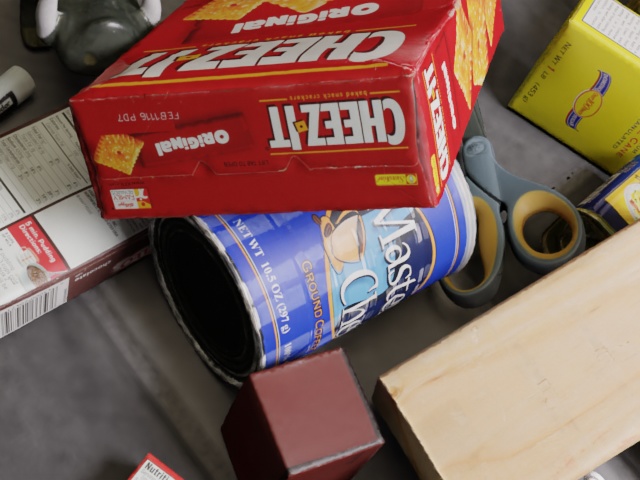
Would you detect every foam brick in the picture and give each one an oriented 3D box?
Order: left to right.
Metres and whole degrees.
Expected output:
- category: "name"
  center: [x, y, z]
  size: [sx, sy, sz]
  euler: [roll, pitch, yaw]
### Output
- category: "foam brick"
  center: [-0.011, 0.096, 0.523]
  size: [0.052, 0.078, 0.051]
  euler: [-14, 66, -24]

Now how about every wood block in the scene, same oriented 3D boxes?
- category: "wood block"
  center: [0.137, 0.060, 0.540]
  size: [0.206, 0.091, 0.090]
  euler: [-30, 76, -7]

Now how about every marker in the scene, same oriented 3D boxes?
- category: "marker"
  center: [-0.203, -0.053, 0.579]
  size: [0.020, 0.020, 0.121]
  euler: [38, 59, 5]

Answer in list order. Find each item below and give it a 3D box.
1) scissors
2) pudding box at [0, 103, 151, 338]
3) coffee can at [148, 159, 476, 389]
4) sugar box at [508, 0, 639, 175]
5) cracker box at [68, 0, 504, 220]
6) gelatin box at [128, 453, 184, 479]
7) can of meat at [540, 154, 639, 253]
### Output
- category: "scissors"
  center: [0.114, -0.048, 0.645]
  size: [0.096, 0.016, 0.201]
  euler: [-2, 54, 22]
- category: "pudding box"
  center: [-0.149, -0.013, 0.563]
  size: [0.113, 0.039, 0.090]
  euler: [-31, 74, -30]
- category: "coffee can"
  center: [-0.004, 0.001, 0.560]
  size: [0.140, 0.103, 0.103]
  euler: [-27, 73, -27]
- category: "sugar box"
  center: [0.216, -0.073, 0.671]
  size: [0.176, 0.093, 0.048]
  euler: [36, 59, 4]
- category: "cracker box"
  center: [-0.003, -0.092, 0.543]
  size: [0.164, 0.072, 0.213]
  euler: [-2, 29, 20]
- category: "gelatin box"
  center: [-0.079, 0.157, 0.497]
  size: [0.073, 0.030, 0.089]
  euler: [35, 58, 5]
- category: "can of meat"
  center: [0.200, 0.006, 0.646]
  size: [0.083, 0.058, 0.102]
  euler: [-36, 77, -31]
